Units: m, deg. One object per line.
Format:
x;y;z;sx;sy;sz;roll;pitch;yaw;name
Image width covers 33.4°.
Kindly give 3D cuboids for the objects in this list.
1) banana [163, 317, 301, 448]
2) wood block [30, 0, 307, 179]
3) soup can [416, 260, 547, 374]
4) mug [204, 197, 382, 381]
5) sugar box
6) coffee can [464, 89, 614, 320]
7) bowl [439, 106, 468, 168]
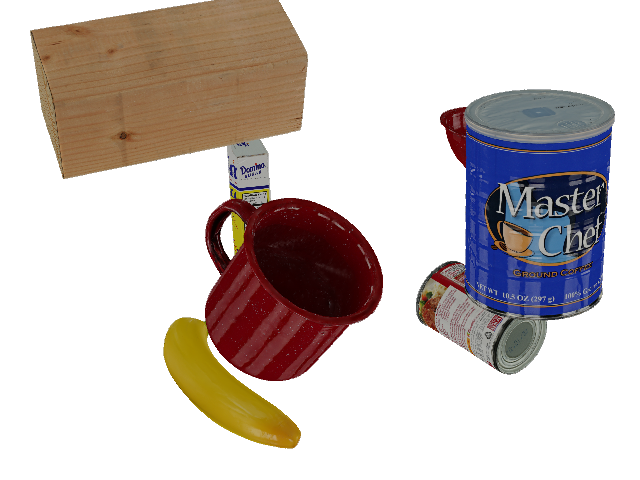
-0.082;0.106;0.849;0.069;0.037;0.198;-9;29;-22;banana
-0.124;-0.130;0.885;0.205;0.090;0.091;-13;-37;-17;wood block
0.146;0.069;0.967;0.068;0.068;0.102;0;22;-41;soup can
-0.029;0.026;0.664;0.093;0.117;0.082;-36;-12;-47;mug
-0.088;-0.038;1.331;0.048;0.176;0.093;-9;24;-10;sugar box
0.156;-0.028;0.772;0.103;0.140;0.103;-3;24;1;coffee can
0.217;-0.110;1.255;0.162;0.055;0.162;5;23;-2;bowl
